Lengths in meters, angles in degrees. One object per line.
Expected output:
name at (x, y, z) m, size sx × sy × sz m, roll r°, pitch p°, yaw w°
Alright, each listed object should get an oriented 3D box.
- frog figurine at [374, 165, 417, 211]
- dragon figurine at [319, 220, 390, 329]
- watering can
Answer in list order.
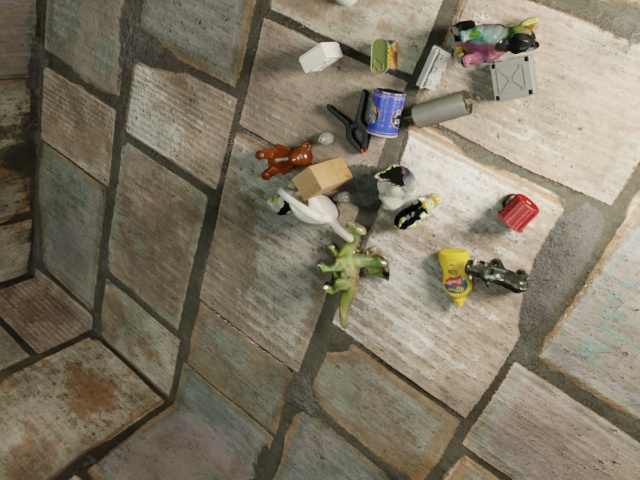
frog figurine at (0.256, -0.168, 1.711) m, size 0.137 × 0.125 × 0.156 m, roll 8°, pitch 147°, yaw 24°
dragon figurine at (0.137, 0.123, 1.874) m, size 0.241 × 0.124 × 0.407 m, roll -10°, pitch 101°, yaw 28°
watering can at (0.006, -0.091, 1.817) m, size 0.351 × 0.225 × 0.103 m, roll 35°, pitch 105°, yaw 20°
